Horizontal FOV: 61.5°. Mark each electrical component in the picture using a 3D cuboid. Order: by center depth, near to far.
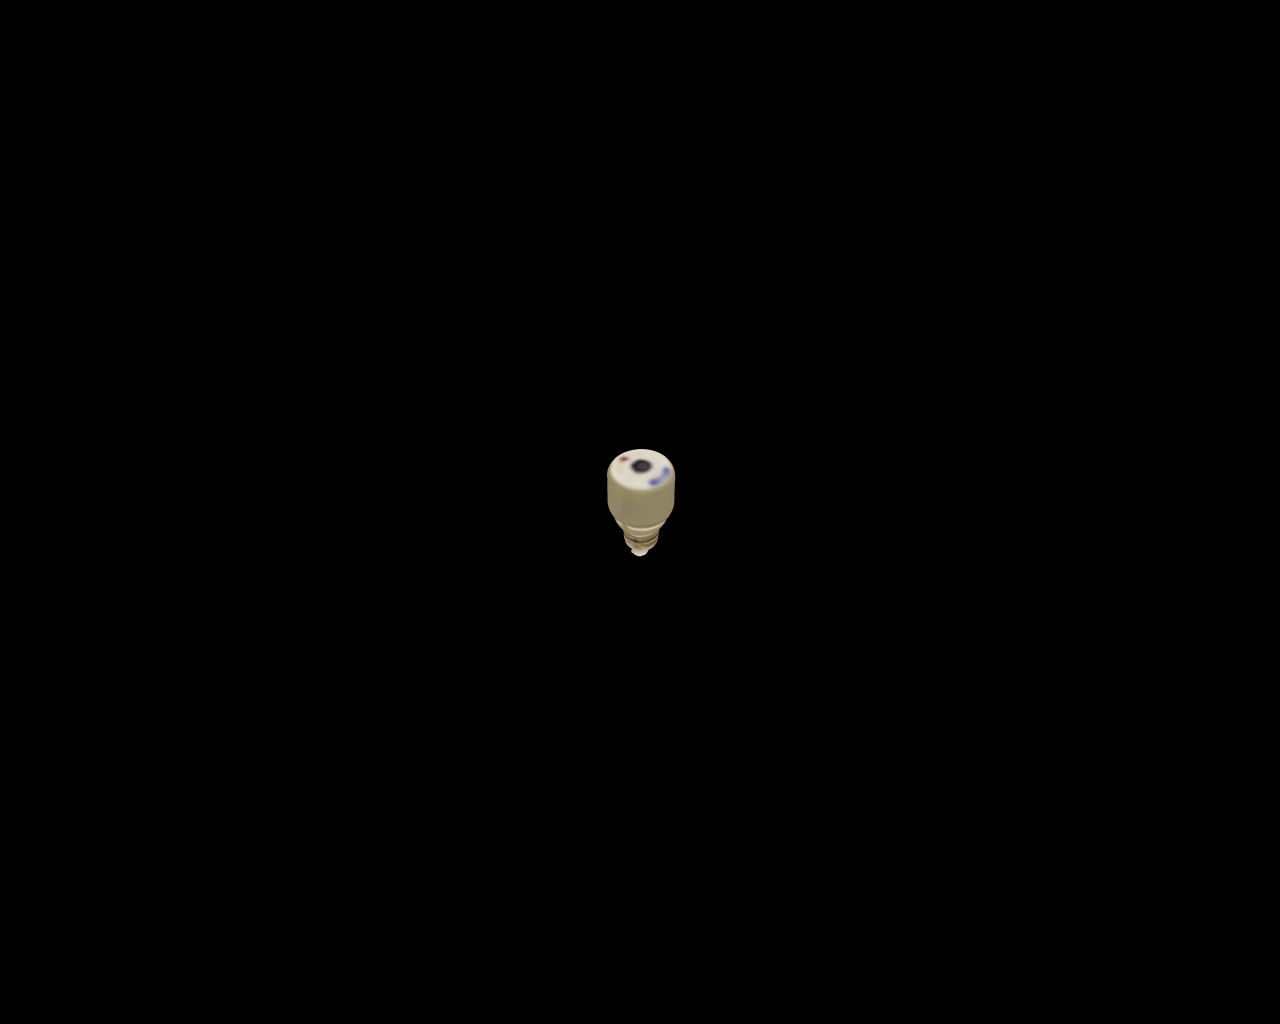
[{"bbox_3d":[0.001,-0.003,0.650,0.040,0.078,0.040,0,44,0],"label":"electrical component"}]
